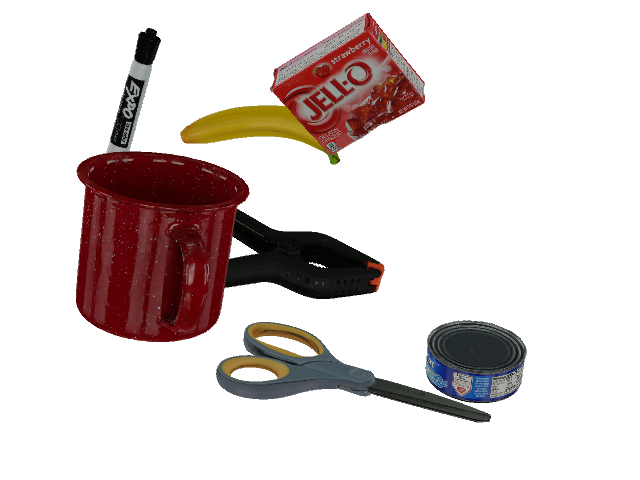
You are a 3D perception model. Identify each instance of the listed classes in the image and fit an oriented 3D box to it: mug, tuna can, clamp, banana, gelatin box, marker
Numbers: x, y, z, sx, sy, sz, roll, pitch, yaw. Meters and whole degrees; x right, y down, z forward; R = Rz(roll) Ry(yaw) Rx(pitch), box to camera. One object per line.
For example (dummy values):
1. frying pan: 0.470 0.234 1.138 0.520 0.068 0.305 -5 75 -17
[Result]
1. mug: -0.085 0.008 0.578 0.093 0.081 0.117 -1 23 -29
2. tuna can: 0.135 0.105 0.933 0.086 0.034 0.086 2 26 -1
3. clamp: -0.042 0.022 1.058 0.210 0.036 0.164 16 32 -1
4. banana: -0.064 -0.132 1.252 0.198 0.037 0.069 8 41 17
5. gelatin box: 0.020 -0.112 0.776 0.089 0.030 0.073 -27 -56 26
6. marker: -0.159 -0.123 0.909 0.020 0.121 0.020 17 25 -9

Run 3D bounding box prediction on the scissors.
1. scissors: 0.009 0.104 0.748 0.202 0.016 0.096 22 34 38
